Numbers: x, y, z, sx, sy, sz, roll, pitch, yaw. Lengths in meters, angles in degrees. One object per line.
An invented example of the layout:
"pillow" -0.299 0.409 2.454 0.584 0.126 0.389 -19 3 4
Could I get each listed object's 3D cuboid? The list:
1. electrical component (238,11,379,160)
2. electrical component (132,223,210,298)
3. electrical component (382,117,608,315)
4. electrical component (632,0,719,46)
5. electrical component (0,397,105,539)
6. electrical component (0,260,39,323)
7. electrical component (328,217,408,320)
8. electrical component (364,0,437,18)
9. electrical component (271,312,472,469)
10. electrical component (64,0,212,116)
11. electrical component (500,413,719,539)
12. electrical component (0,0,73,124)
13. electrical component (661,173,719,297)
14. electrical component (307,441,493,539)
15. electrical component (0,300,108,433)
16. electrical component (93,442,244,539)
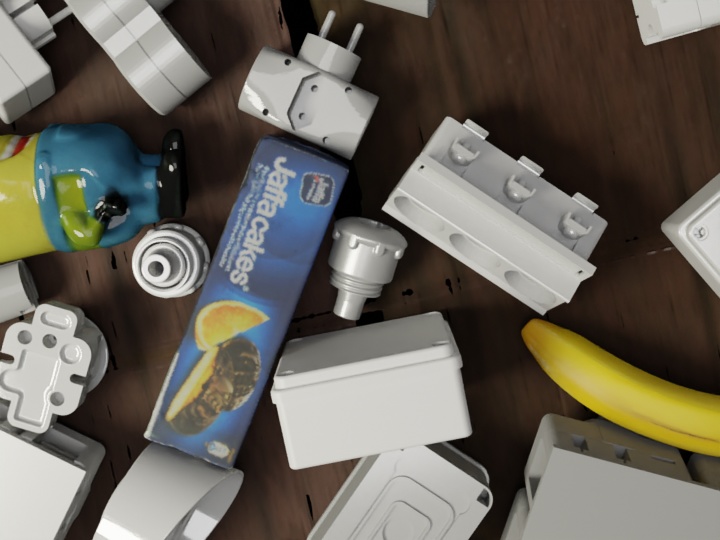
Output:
"electrical component" -0.024 -0.120 0.665 0.077 0.043 0.079 25 96 -2
"electrical component" -0.121 -0.004 0.669 0.048 0.062 0.048 0 96 1
"electrical component" 0.084 -0.035 0.661 0.121 0.078 0.063 33 73 -3
"electrical component" 0.194 -0.189 0.651 0.056 0.050 0.089 -15 96 2
"electrical component" -0.252 0.125 0.684 0.150 0.061 0.089 26 96 -2
"electrical component" -0.233 0.017 0.684 0.046 0.040 0.040 -18 95 -3
"electrical component" 0.000 0.000 0.677 0.048 0.048 0.062 17 102 -1
"electrical component" 0.020 -0.206 0.626 0.060 0.108 0.108 11 96 6
"electrical component" 0.007 0.070 0.652 0.109 0.108 0.056 -11 98 2
"electrical component" -0.136 -0.171 0.656 0.074 0.052 0.138 -38 95 4
"electrical component" 0.192 0.166 0.672 0.186 0.060 0.105 15 108 -1
"electrical component" -0.214 -0.149 0.662 0.076 0.047 0.083 -38 91 -15
"electrical component" 0.265 -0.021 0.664 0.109 0.056 0.108 -41 94 4
"electrical component" 0.024 0.159 0.686 0.078 0.057 0.113 34 95 -3
"electrical component" -0.192 0.057 0.678 0.058 0.057 0.078 17 96 -1
"electrical component" -0.124 0.156 0.670 0.064 0.099 0.099 26 96 5
